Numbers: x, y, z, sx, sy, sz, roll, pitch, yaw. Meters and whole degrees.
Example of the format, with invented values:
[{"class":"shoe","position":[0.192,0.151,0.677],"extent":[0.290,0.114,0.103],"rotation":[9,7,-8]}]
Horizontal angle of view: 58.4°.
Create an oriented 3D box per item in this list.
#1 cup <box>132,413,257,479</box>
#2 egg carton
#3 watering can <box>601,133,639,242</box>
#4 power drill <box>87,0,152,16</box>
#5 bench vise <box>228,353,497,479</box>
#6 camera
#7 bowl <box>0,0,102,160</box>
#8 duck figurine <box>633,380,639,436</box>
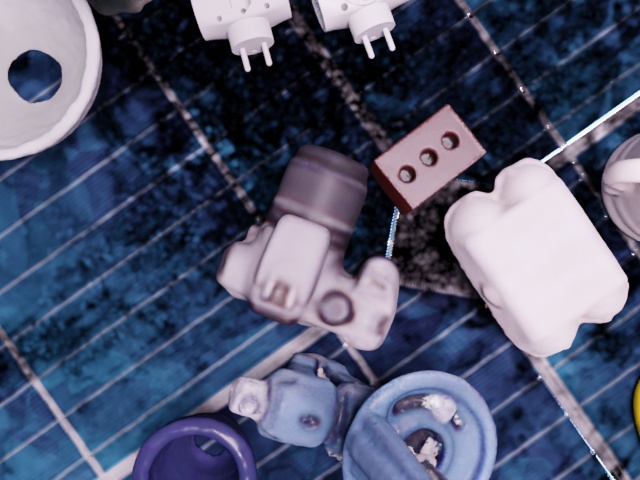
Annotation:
[{"class":"cup","position":[-0.082,0.185,0.458],"extent":[0.091,0.095,0.118],"rotation":[-41,90,0]},{"class":"egg carton","position":[0.175,0.016,0.471],"extent":[0.107,0.069,0.150],"rotation":[-35,90,0]},{"class":"watering can","position":[0.303,-0.049,0.409],"extent":[0.173,0.194,0.101],"rotation":[-21,90,0]},{"class":"power drill","position":[-0.194,-0.254,0.401],"extent":[0.075,0.208,0.229],"rotation":[-43,90,0]},{"class":"bench vise","position":[0.036,0.155,0.395],"extent":[0.207,0.219,0.121],"rotation":[-1,90,0]},{"class":"camera","position":[0.004,0.002,0.455],"extent":[0.143,0.100,0.137],"rotation":[21,90,0]},{"class":"bowl","position":[-0.250,-0.143,0.468],"extent":[0.167,0.074,0.168],"rotation":[0,90,0]},{"class":"duck figurine","position":[0.310,0.148,0.462],"extent":[0.077,0.086,0.105],"rotation":[5,90,0]}]
